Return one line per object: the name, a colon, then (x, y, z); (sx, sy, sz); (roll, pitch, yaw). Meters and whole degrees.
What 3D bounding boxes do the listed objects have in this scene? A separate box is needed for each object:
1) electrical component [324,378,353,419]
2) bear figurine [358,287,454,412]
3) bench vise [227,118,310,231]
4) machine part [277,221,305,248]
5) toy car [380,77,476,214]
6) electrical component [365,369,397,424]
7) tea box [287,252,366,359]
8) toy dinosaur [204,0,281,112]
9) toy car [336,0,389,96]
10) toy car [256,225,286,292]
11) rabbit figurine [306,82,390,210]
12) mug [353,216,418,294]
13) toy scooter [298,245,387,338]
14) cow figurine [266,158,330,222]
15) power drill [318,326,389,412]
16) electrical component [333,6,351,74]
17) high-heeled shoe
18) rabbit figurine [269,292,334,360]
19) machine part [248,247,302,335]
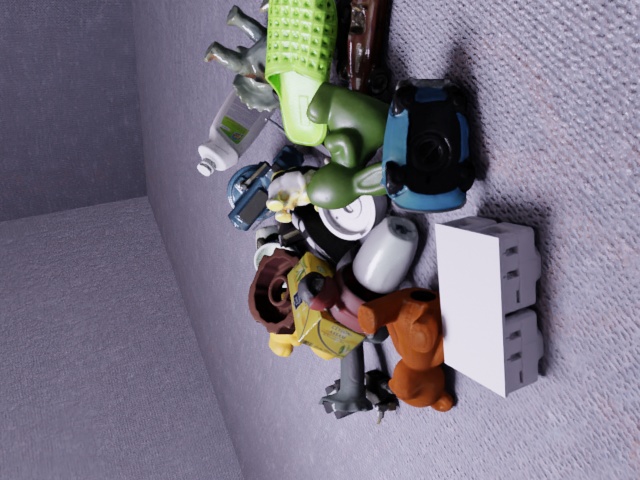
electrical component: (0.046, 0.340, 1.144); (0.075, 0.048, 0.119); (66, 155, 24)
bear figurine: (0.129, 0.171, 0.770); (0.120, 0.132, 0.195); (17, 114, 34)
bench vise: (-0.114, -0.130, 1.122); (0.223, 0.129, 0.241); (-61, 18, 9)
machine part: (-0.061, -0.021, 1.171); (0.039, 0.084, 0.139); (61, 172, -24)
toy car: (0.123, -0.113, 0.665); (0.103, 0.109, 0.161); (-162, 69, -83)
electrical component: (0.103, 0.286, 0.990); (0.102, 0.045, 0.078); (25, 127, 61)
tea box: (0.008, 0.109, 0.923); (0.068, 0.098, 0.170); (-49, 32, 24)
toy dinosaur: (-0.058, -0.332, 0.922); (0.405, 0.192, 0.131); (-2, 65, 52)
toy car: (0.063, -0.295, 0.749); (0.089, 0.053, 0.201); (41, 137, 38)
toy car: (-0.106, 0.064, 1.306); (0.056, 0.073, 0.201); (3, 105, 62)
rabbit figurine: (0.050, -0.118, 0.779); (0.159, 0.121, 0.170); (24, 100, 13)
mug: (0.106, 0.009, 0.811); (0.107, 0.081, 0.109); (116, 168, -44)
toy scooter: (0.062, 0.085, 0.848); (0.135, 0.184, 0.075); (43, 130, 19)
cow figurine: (-0.013, -0.099, 0.957); (0.068, 0.167, 0.098); (50, -148, -51)
power drill: (0.047, 0.204, 0.997); (0.232, 0.086, 0.207); (-9, 70, 62)
electrical component: (0.042, -0.311, 0.834); (0.063, 0.021, 0.094); (62, 153, 29)
high-heeled shoe: (-0.002, -0.003, 1.038); (0.145, 0.086, 0.249); (101, 150, -55)
rabbit figurine: (-0.018, 0.186, 1.164); (0.173, 0.122, 0.162); (28, 119, 43)
machine part: (-0.071, 0.104, 1.092); (0.179, 0.056, 0.179); (-14, 70, 43)
